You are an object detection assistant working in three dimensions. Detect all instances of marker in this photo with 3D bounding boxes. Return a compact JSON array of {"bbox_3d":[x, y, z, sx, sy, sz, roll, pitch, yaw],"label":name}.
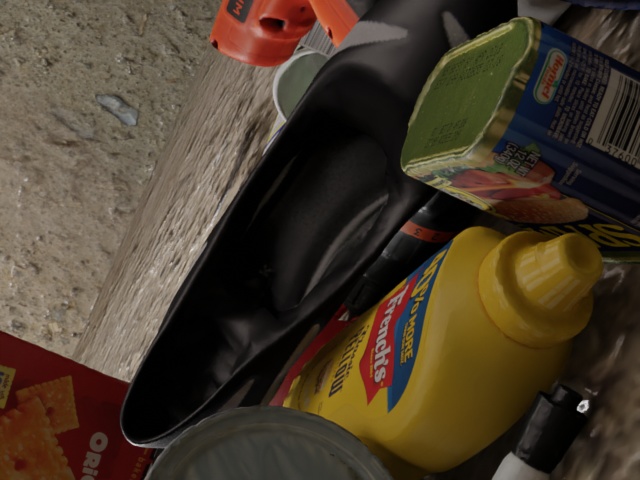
[{"bbox_3d":[0.057,0.104,0.365,0.121,0.020,0.020,-63,13,6],"label":"marker"}]

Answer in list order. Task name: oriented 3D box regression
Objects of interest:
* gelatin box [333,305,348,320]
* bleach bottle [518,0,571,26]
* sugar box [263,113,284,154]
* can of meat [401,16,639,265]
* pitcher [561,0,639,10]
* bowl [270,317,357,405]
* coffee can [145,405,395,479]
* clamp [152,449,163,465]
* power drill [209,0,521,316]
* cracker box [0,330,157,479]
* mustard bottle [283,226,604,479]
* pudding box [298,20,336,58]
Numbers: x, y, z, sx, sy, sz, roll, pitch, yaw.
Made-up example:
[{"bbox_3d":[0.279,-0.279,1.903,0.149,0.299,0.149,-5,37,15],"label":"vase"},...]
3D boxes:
[{"bbox_3d":[-0.004,0.001,0.638,0.030,0.089,0.073,-45,-2,-43],"label":"gelatin box"},{"bbox_3d":[0.072,-0.099,0.594,0.251,0.068,0.102,-44,23,51],"label":"bleach bottle"},{"bbox_3d":[-0.011,-0.112,0.973,0.093,0.048,0.176,-35,35,65],"label":"sugar box"},{"bbox_3d":[0.084,-0.033,0.380,0.057,0.084,0.102,-67,12,-6],"label":"can of meat"},{"bbox_3d":[0.131,-0.233,0.447,0.243,0.149,0.145,-63,12,-10],"label":"pitcher"},{"bbox_3d":[-0.025,0.106,0.601,0.162,0.055,0.162,-59,15,24],"label":"bowl"},{"bbox_3d":[-0.033,0.142,0.416,0.140,0.102,0.102,117,170,-50],"label":"coffee can"},{"bbox_3d":[-0.081,0.171,0.690,0.165,0.036,0.209,-6,46,48],"label":"clamp"},{"bbox_3d":[0.018,-0.075,0.560,0.188,0.057,0.185,50,129,26],"label":"power drill"},{"bbox_3d":[-0.187,0.171,0.757,0.164,0.213,0.072,-68,16,-14],"label":"cracker box"},{"bbox_3d":[0.046,0.048,0.425,0.192,0.058,0.096,-46,16,52],"label":"mustard bottle"},{"bbox_3d":[0.040,-0.152,0.703,0.039,0.113,0.090,126,164,-52],"label":"pudding box"}]
